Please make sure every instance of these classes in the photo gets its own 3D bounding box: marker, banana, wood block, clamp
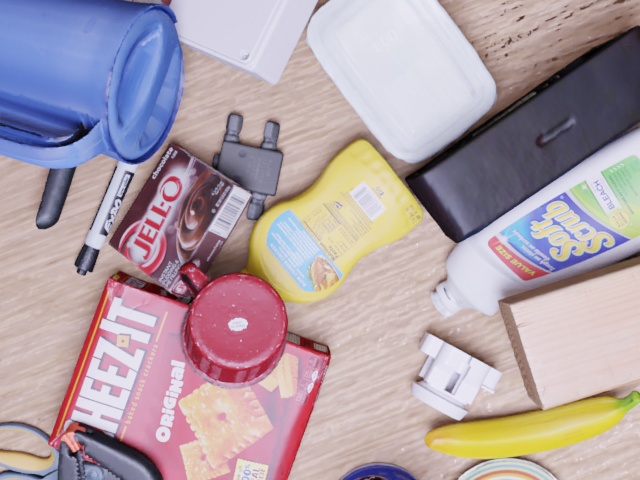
[{"bbox_3d":[-0.197,-0.024,0.984,0.020,0.020,0.121,24,92,-3],"label":"marker"},{"bbox_3d":[0.196,0.172,0.987,0.198,0.069,0.037,-14,50,4],"label":"banana"},{"bbox_3d":[0.263,0.063,0.882,0.206,0.090,0.091,-17,88,3],"label":"wood block"},{"bbox_3d":[-0.173,0.258,0.930,0.164,0.036,0.210,-36,99,2],"label":"clamp"},{"bbox_3d":[-0.242,-0.108,0.970,0.120,0.039,0.171,38,84,0],"label":"clamp"}]

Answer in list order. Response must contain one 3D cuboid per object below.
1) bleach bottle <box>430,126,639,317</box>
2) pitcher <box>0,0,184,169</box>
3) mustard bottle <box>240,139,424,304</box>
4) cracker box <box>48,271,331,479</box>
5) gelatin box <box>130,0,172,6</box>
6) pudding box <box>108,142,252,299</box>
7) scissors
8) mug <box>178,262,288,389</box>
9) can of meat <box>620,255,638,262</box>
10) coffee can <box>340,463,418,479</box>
[{"bbox_3d":[0.213,0.001,0.954,0.251,0.068,0.102,-34,88,20],"label":"bleach bottle"},{"bbox_3d":[-0.249,-0.146,0.892,0.243,0.149,0.145,14,96,16],"label":"pitcher"},{"bbox_3d":[-0.006,0.001,0.973,0.191,0.058,0.096,-39,98,0],"label":"mustard bottle"},{"bbox_3d":[-0.115,0.142,0.969,0.213,0.072,0.164,20,91,-2],"label":"cracker box"},{"bbox_3d":[-0.169,-0.216,0.971,0.073,0.030,0.089,26,91,-2],"label":"gelatin box"},{"bbox_3d":[-0.126,-0.017,0.957,0.090,0.039,0.113,33,91,31],"label":"pudding box"},{"bbox_3d":[-0.226,0.234,0.997,0.201,0.016,0.096,23,93,-3],"label":"scissors"},{"bbox_3d":[-0.078,0.065,0.896,0.093,0.081,0.117,-36,83,-14],"label":"mug"},{"bbox_3d":[0.263,0.057,0.972,0.102,0.084,0.057,-42,93,0],"label":"can of meat"},{"bbox_3d":[0.059,0.265,0.946,0.103,0.140,0.103,0,93,-3],"label":"coffee can"}]
